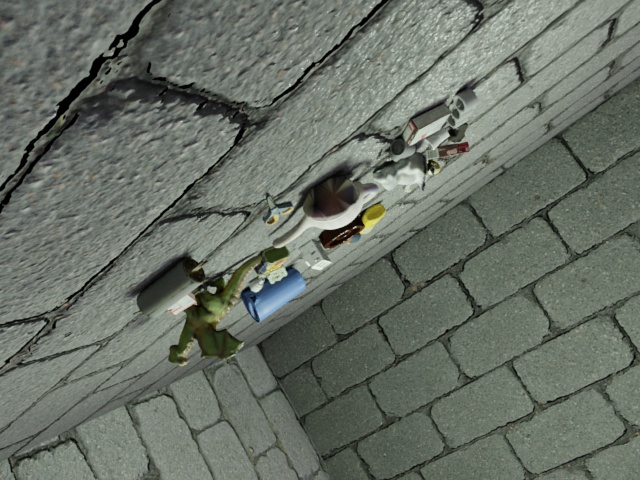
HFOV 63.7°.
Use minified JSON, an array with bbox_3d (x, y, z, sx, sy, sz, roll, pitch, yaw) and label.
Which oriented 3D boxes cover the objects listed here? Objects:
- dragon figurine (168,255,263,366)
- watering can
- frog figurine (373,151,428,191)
[{"bbox_3d":[-0.307,0.241,1.563,0.409,0.246,0.121,-31,162,5],"label":"dragon figurine"},{"bbox_3d":[0.004,-0.071,1.416,0.347,0.105,0.222,-28,167,3],"label":"watering can"},{"bbox_3d":[0.240,-0.207,1.550,0.159,0.123,0.137,3,178,5],"label":"frog figurine"}]
